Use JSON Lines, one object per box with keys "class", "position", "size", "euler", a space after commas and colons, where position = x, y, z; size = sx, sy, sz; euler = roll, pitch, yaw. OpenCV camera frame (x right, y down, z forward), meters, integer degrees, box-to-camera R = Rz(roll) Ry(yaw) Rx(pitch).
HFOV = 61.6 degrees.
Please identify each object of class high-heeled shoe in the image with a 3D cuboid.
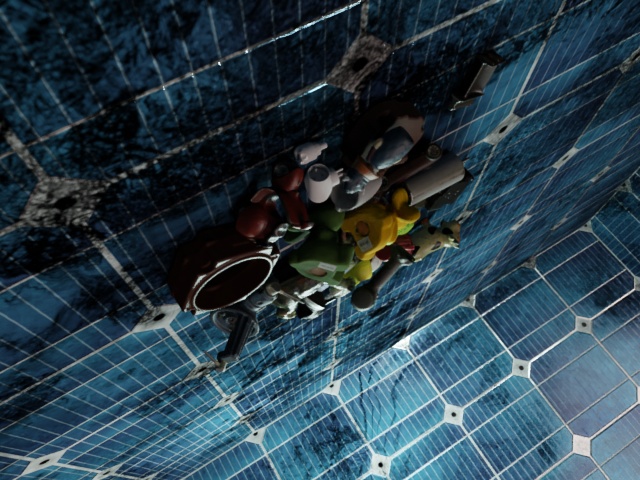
{"class": "high-heeled shoe", "position": [-0.047, 0.187, 1.565], "size": [0.145, 0.086, 0.248], "euler": [-25, 160, 17]}

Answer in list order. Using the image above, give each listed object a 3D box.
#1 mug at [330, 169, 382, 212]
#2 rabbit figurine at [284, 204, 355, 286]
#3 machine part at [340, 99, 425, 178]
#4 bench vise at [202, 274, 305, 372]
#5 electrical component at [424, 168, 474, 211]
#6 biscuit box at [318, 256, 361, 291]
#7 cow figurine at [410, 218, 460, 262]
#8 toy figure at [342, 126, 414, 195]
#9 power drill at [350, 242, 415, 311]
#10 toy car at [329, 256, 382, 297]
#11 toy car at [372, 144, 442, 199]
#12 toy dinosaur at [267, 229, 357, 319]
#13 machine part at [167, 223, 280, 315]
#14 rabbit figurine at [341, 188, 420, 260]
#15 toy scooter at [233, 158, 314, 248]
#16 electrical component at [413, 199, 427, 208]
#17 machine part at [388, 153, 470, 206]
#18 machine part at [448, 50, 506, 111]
{"class": "mug", "position": [0.079, -0.106, 1.148], "size": [0.107, 0.081, 0.109], "euler": [-25, 148, -41]}
{"class": "rabbit figurine", "position": [-0.002, -0.004, 1.177], "size": [0.159, 0.170, 0.121], "euler": [10, 148, 1]}
{"class": "machine part", "position": [0.126, -0.197, 1.063], "size": [0.179, 0.056, 0.179], "euler": [-28, 155, -14]}
{"class": "bench vise", "position": [-0.175, 0.186, 1.227], "size": [0.224, 0.241, 0.128], "euler": [-18, 129, 35]}
{"class": "electrical component", "position": [0.339, -0.137, 1.472], "size": [0.115, 0.058, 0.134], "euler": [-13, 149, -38]}
{"class": "biscuit box", "position": [0.053, 0.057, 1.458], "size": [0.202, 0.063, 0.059], "euler": [-40, 156, 11]}
{"class": "cow figurine", "position": [0.348, 0.000, 1.666], "size": [0.195, 0.127, 0.085], "euler": [-33, 160, 2]}
{"class": "toy figure", "position": [0.103, -0.144, 0.996], "size": [0.154, 0.064, 0.058], "euler": [-39, -167, 22]}
{"class": "power drill", "position": [0.160, 0.104, 1.443], "size": [0.207, 0.086, 0.232], "euler": [-44, 172, 11]}
{"class": "toy car", "position": [0.112, 0.100, 1.632], "size": [0.202, 0.056, 0.073], "euler": [-41, 157, 15]}
{"class": "toy car", "position": [0.190, -0.159, 1.230], "size": [0.202, 0.053, 0.089], "euler": [-30, 176, -4]}
{"class": "toy dinosaur", "position": [-0.052, 0.098, 1.342], "size": [0.405, 0.131, 0.192], "euler": [-33, 146, 8]}
{"class": "machine part", "position": [-0.194, 0.059, 1.094], "size": [0.201, 0.087, 0.201], "euler": [-16, 152, -39]}
{"class": "rabbit figurine", "position": [0.151, -0.053, 1.245], "size": [0.173, 0.122, 0.162], "euler": [-19, 161, -49]}
{"class": "toy scooter", "position": [-0.078, -0.047, 0.979], "size": [0.184, 0.135, 0.075], "euler": [-45, 157, 27]}
{"class": "electrical component", "position": [0.249, -0.115, 1.417], "size": [0.102, 0.045, 0.078], "euler": [-7, 117, -52]}
{"class": "machine part", "position": [0.269, -0.149, 1.328], "size": [0.243, 0.079, 0.079], "euler": [-28, 157, -17]}
{"class": "machine part", "position": [0.319, -0.323, 1.103], "size": [0.084, 0.039, 0.138], "euler": [-14, 152, -31]}
